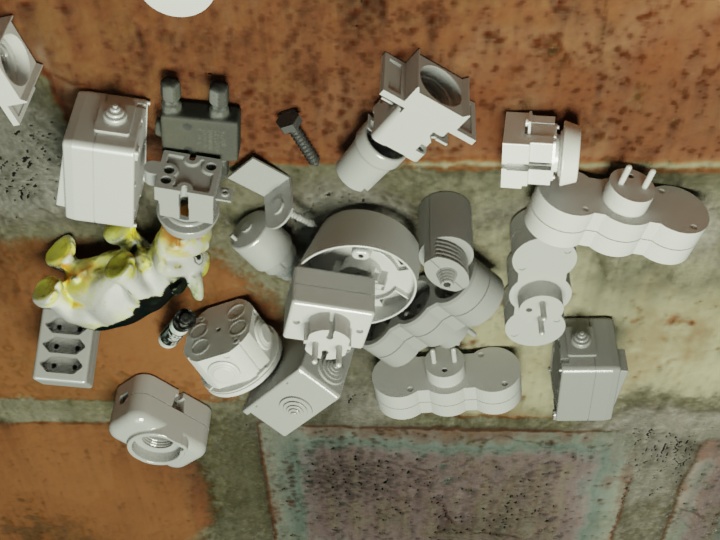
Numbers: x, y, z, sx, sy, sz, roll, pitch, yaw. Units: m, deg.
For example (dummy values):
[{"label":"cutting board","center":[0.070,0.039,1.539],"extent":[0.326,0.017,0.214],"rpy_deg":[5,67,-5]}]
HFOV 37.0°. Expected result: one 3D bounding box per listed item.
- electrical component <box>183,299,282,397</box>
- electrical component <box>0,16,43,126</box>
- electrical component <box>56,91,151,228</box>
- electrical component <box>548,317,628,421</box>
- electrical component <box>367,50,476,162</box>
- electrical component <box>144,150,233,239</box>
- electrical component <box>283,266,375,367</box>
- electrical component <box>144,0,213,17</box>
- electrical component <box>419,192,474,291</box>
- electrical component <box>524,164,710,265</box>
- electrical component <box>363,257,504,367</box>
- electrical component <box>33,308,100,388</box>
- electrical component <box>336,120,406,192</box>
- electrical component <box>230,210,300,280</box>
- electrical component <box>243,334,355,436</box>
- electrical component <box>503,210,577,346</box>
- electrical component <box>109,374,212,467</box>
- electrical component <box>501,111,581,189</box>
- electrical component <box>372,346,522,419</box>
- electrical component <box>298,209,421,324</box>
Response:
[{"label":"electrical component","center":[-0.114,0.069,0.961],"extent":[0.080,0.080,0.051],"rpy_deg":[-16,129,20]},{"label":"electrical component","center":[-0.267,-0.143,0.758],"extent":[0.064,0.042,0.081],"rpy_deg":[-8,137,14]},{"label":"electrical component","center":[-0.192,-0.087,0.802],"extent":[0.061,0.061,0.096],"rpy_deg":[8,138,-6]},{"label":"electrical component","center":[0.207,0.086,0.976],"extent":[0.061,0.061,0.096],"rpy_deg":[-1,138,4]},{"label":"electrical component","center":[0.042,-0.115,0.775],"extent":[0.081,0.042,0.064],"rpy_deg":[26,134,-23]},{"label":"electrical component","center":[-0.131,-0.056,0.819],"extent":[0.066,0.048,0.055],"rpy_deg":[9,144,-3]},{"label":"electrical component","center":[-0.025,0.044,0.844],"extent":[0.066,0.076,0.047],"rpy_deg":[9,138,-8]},{"label":"electrical component","center":[-0.117,-0.212,0.650],"extent":[0.052,0.073,0.138],"rpy_deg":[1,138,2]},{"label":"electrical component","center":[0.068,-0.019,0.852],"extent":[0.043,0.081,0.043],"rpy_deg":[1,138,1]},{"label":"electrical component","center":[0.203,-0.053,0.828],"extent":[0.138,0.052,0.073],"rpy_deg":[9,138,-7]},{"label":"electrical component","center":[0.071,0.044,0.943],"extent":[0.138,0.052,0.074],"rpy_deg":[-32,128,32]},{"label":"electrical component","center":[-0.265,0.074,0.990],"extent":[0.047,0.065,0.076],"rpy_deg":[6,167,-3]},{"label":"electrical component","center":[0.008,-0.086,0.812],"extent":[0.040,0.040,0.046],"rpy_deg":[23,140,-21]},{"label":"electrical component","center":[-0.073,-0.015,0.892],"extent":[0.040,0.040,0.078],"rpy_deg":[-23,132,26]},{"label":"electrical component","center":[-0.051,0.091,0.968],"extent":[0.048,0.099,0.100],"rpy_deg":[38,128,-17]},{"label":"electrical component","center":[0.150,0.020,0.896],"extent":[0.052,0.073,0.138],"rpy_deg":[0,138,3]},{"label":"electrical component","center":[-0.199,0.155,1.074],"extent":[0.054,0.059,0.095],"rpy_deg":[-32,128,32]},{"label":"electrical component","center":[0.135,-0.088,0.799],"extent":[0.055,0.048,0.066],"rpy_deg":[5,138,9]},{"label":"electrical component","center":[0.080,0.095,0.999],"extent":[0.138,0.052,0.073],"rpy_deg":[-4,138,7]},{"label":"electrical component","center":[0.000,0.000,0.884],"extent":[0.099,0.064,0.099],"rpy_deg":[11,139,10]}]
